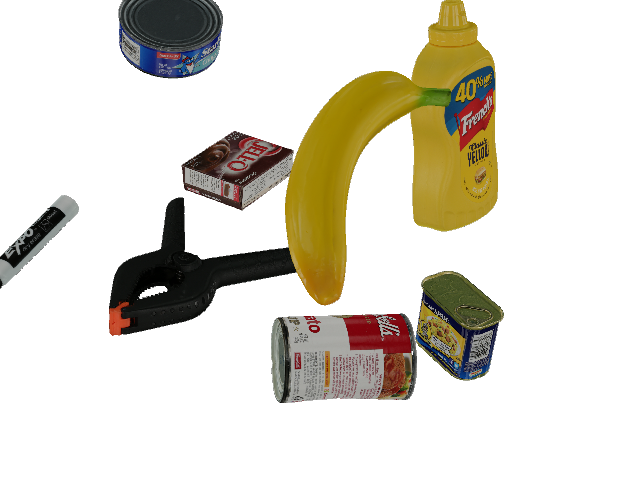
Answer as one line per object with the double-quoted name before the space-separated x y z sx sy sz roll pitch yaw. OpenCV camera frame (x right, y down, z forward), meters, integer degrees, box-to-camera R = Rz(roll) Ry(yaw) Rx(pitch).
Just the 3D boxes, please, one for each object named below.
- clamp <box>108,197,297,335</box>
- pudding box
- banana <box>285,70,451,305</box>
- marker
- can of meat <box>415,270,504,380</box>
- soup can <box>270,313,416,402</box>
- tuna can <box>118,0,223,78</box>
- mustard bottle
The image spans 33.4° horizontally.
"clamp" -0.134 0.025 1.008 0.165 0.036 0.209 25 37 29
"pudding box" -0.099 -0.086 1.292 0.090 0.039 0.113 19 39 26
"banana" 0.018 -0.048 0.663 0.070 0.197 0.037 22 -35 14
"marker" -0.226 0.009 0.809 0.020 0.020 0.121 0 39 36
"can of meat" 0.155 0.098 1.215 0.057 0.084 0.102 -17 40 -29
"soup can" 0.016 0.092 0.829 0.102 0.068 0.068 0 0 -12
"tuna can" -0.125 -0.174 0.889 0.086 0.086 0.034 0 -40 -11
"mustard bottle" 0.116 -0.111 0.921 0.058 0.192 0.096 17 32 39
